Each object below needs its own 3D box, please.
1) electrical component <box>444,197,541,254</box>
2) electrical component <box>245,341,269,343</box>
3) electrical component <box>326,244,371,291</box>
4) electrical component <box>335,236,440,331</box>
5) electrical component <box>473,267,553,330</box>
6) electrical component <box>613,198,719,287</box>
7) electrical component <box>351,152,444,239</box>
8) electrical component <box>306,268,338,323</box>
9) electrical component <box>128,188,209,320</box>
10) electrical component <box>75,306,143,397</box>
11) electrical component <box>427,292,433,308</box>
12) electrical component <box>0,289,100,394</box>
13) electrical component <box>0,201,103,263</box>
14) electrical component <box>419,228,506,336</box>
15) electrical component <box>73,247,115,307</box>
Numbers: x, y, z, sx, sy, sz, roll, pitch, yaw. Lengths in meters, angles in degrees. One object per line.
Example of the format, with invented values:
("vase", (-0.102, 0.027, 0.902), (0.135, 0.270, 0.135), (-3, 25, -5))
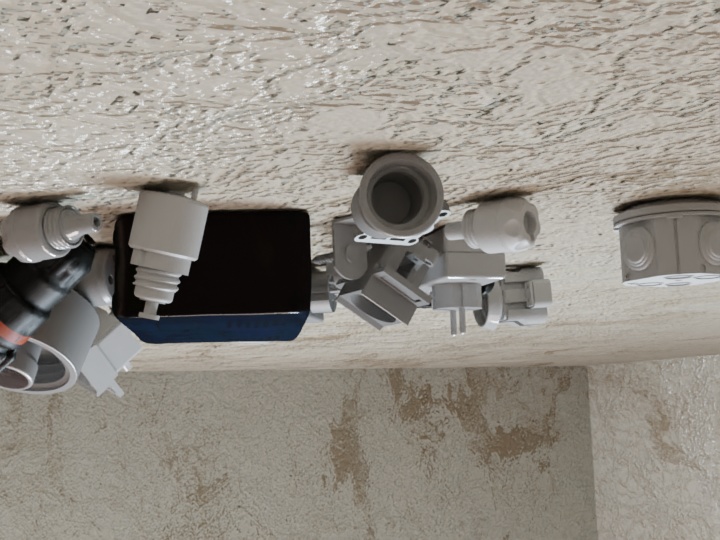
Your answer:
("electrical component", (0.081, -0.027, 0.683), (0.061, 0.035, 0.035), (-5, 172, 40))
("electrical component", (-0.132, 0.043, 1.046), (0.062, 0.061, 0.096), (5, 169, -43))
("electrical component", (0.000, 0.000, 0.847), (0.040, 0.040, 0.046), (4, 176, -36))
("electrical component", (0.022, 0.005, 0.772), (0.042, 0.063, 0.081), (37, 159, -17))
("electrical component", (0.140, 0.027, 1.015), (0.057, 0.058, 0.078), (-3, 173, -12))
("electrical component", (0.213, -0.017, 0.725), (0.080, 0.051, 0.080), (-2, 172, 0))
("electrical component", (0.016, -0.036, 0.577), (0.044, 0.044, 0.065), (-1, 177, -9))
("electrical component", (-0.042, 0.020, 0.950), (0.076, 0.047, 0.083), (-4, 172, 11))
("electrical component", (-0.113, -0.011, 0.616), (0.040, 0.078, 0.040), (12, 178, 0))
("electrical component", (-0.259, 0.061, 0.983), (0.121, 0.063, 0.078), (19, 146, 44))
("electrical component", (0.046, 0.006, 0.879), (0.055, 0.048, 0.066), (4, 173, 8))
("electrical component", (-0.254, 0.053, 0.795), (0.108, 0.060, 0.108), (6, 146, 4))
("electrical component", (-0.180, -0.024, 0.636), (0.061, 0.035, 0.035), (-8, 171, 24))
("electrical component", (0.073, 0.011, 0.810), (0.047, 0.075, 0.083), (1, 172, -16))
("electrical component", (-0.209, 0.006, 0.815), (0.055, 0.045, 0.045), (-4, 172, 14))
